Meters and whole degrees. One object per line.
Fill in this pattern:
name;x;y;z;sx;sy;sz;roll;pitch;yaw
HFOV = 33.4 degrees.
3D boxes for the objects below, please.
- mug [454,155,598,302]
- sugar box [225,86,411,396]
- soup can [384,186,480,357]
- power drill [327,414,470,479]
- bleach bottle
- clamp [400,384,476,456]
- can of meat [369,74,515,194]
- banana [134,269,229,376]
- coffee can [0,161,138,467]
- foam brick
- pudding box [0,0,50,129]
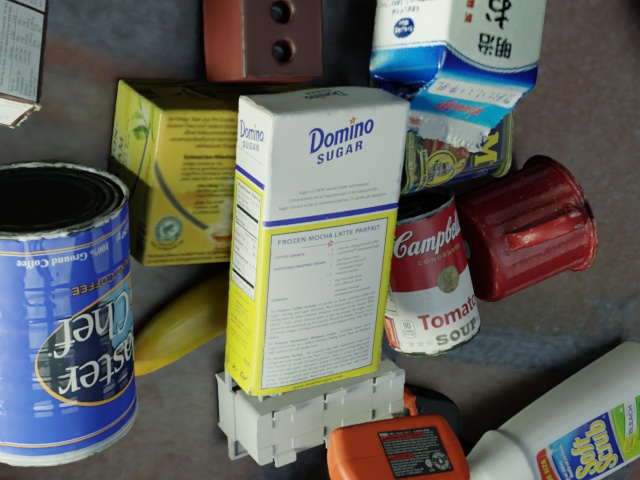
mug;0.145;-0.005;0.768;0.081;0.117;0.093;-22;96;-17
sugar box;-0.004;0.001;0.626;0.093;0.048;0.176;-8;114;-30
soup can;0.070;0.021;0.742;0.068;0.069;0.102;-23;110;-23
power drill;0.007;0.196;0.764;0.184;0.057;0.188;-3;146;-32
bleach bottle;0.201;0.177;0.900;0.250;0.068;0.102;-24;121;-31
clamp;0.083;0.184;0.865;0.120;0.039;0.171;-51;130;-16
can of meat;0.080;-0.086;0.720;0.083;0.058;0.102;-14;119;-24
banana;-0.038;0.043;0.717;0.197;0.037;0.070;-10;117;-29
coffee can;-0.155;0.039;0.596;0.102;0.103;0.140;-12;119;-28
foam brick;-0.033;-0.129;0.612;0.052;0.051;0.078;-6;97;-31
pudding box;-0.189;-0.113;0.515;0.113;0.039;0.090;13;72;-35
